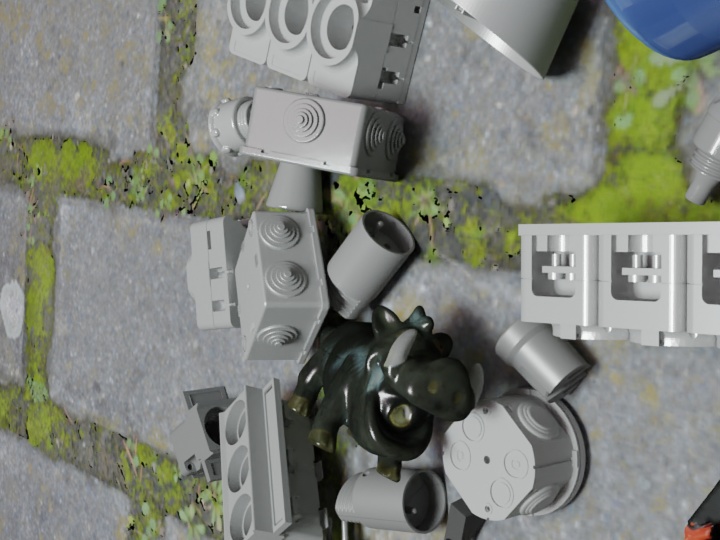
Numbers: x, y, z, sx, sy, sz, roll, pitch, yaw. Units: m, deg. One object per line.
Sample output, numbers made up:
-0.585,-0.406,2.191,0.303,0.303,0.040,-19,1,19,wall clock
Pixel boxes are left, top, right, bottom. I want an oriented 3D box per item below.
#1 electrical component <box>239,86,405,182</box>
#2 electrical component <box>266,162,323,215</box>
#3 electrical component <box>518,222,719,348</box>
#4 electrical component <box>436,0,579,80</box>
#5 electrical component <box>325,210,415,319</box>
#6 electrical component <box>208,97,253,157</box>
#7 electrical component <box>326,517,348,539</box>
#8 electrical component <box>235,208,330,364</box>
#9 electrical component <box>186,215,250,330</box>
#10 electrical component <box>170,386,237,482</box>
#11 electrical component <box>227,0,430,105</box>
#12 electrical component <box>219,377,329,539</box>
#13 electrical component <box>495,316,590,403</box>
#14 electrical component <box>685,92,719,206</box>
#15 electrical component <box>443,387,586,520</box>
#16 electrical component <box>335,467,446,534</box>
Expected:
-0.023,-0.094,0.748,0.100,0.100,0.048,13,96,20,electrical component
-0.046,-0.078,0.826,0.044,0.044,0.065,13,96,46,electrical component
0.169,0.007,0.560,0.150,0.089,0.061,2,92,47,electrical component
0.081,-0.162,0.647,0.099,0.099,0.064,45,116,37,electrical component
0.000,0.000,0.776,0.081,0.043,0.043,-53,55,34,electrical component
-0.088,-0.119,0.868,0.062,0.048,0.048,-8,86,40,electrical component
-0.017,0.224,0.800,0.077,0.044,0.079,-17,71,48,electrical component
-0.061,0.013,0.805,0.099,0.048,0.099,115,150,-53,electrical component
-0.106,0.003,0.884,0.056,0.050,0.089,-7,86,47,electrical component
-0.130,0.144,0.922,0.064,0.042,0.081,-40,62,42,electrical component
-0.029,-0.185,0.787,0.150,0.062,0.089,29,112,43,electrical component
-0.067,0.156,0.816,0.078,0.063,0.121,-48,37,37,electrical component
0.113,0.053,0.660,0.046,0.040,0.040,49,125,27,electrical component
0.193,-0.063,0.572,0.035,0.035,0.061,45,125,37,electrical component
0.095,0.115,0.671,0.080,0.051,0.080,2,92,47,electrical component
0.017,0.162,0.762,0.081,0.043,0.043,-9,85,47,electrical component
